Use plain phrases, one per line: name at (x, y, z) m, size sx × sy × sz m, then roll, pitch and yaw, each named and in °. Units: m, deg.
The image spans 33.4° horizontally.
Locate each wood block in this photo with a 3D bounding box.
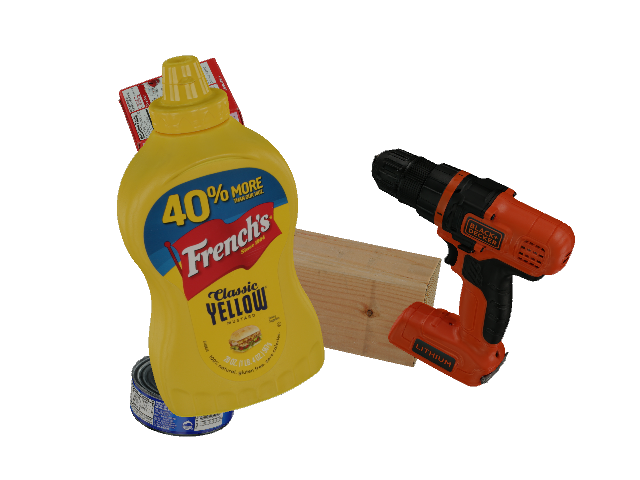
wood block at (0.009, 0.052, 1.092) m, size 0.206 × 0.091 × 0.090 m, roll 12°, pitch 22°, yaw 12°

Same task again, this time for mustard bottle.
mustard bottle at (-0.057, -0.004, 0.574) m, size 0.096 × 0.191 × 0.058 m, roll -16°, pitch 24°, yaw -15°

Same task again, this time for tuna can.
tuna can at (-0.110, 0.123, 0.861) m, size 0.086 × 0.034 × 0.086 m, roll 7°, pitch 20°, yaw -3°

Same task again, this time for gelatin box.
gelatin box at (-0.116, -0.106, 0.882) m, size 0.089 × 0.073 × 0.030 m, roll -21°, pitch -41°, yaw -7°

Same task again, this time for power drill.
power drill at (0.113, 0.025, 0.929) m, size 0.185 × 0.188 × 0.057 m, roll 29°, pitch 43°, yaw 22°
